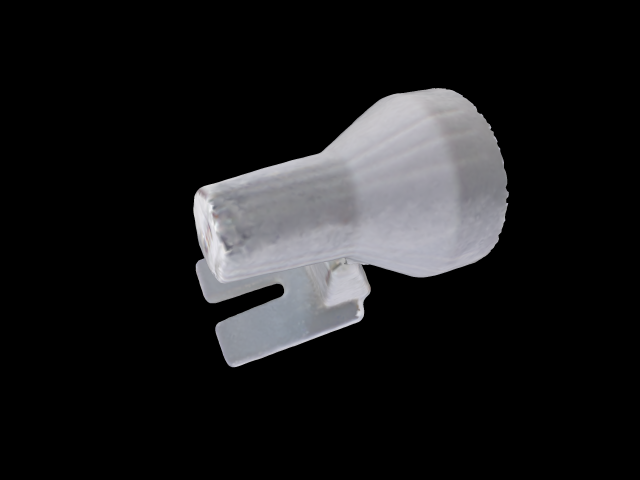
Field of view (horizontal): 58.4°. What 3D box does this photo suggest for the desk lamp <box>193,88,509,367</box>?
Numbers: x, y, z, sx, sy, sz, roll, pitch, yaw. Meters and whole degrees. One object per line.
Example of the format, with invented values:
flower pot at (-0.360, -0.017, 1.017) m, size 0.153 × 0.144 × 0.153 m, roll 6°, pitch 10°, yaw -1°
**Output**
desk lamp at (0.004, 0.001, 0.400) m, size 0.203 × 0.213 × 0.118 m, roll -21°, pitch 72°, yaw -7°
